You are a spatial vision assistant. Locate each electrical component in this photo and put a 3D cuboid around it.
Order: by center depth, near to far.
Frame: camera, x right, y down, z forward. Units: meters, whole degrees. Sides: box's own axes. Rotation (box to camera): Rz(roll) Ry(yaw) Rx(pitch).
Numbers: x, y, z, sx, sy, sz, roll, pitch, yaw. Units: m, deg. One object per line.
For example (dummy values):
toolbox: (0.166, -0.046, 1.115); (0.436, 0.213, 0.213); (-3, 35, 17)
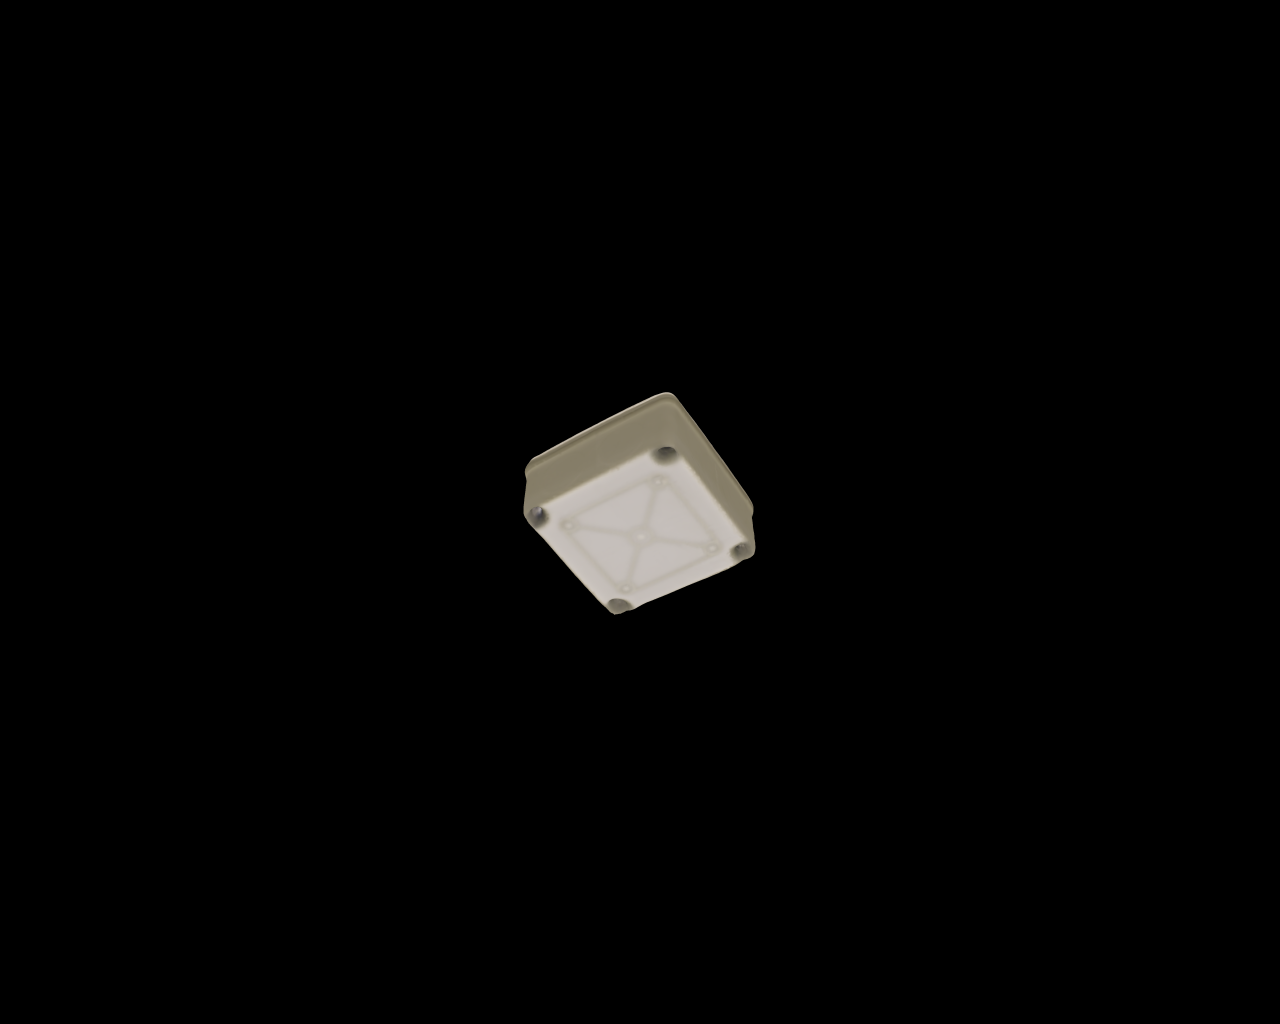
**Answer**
electrical component: (0.001, -0.003, 0.650); (0.108, 0.056, 0.108); (-25, -54, 20)
